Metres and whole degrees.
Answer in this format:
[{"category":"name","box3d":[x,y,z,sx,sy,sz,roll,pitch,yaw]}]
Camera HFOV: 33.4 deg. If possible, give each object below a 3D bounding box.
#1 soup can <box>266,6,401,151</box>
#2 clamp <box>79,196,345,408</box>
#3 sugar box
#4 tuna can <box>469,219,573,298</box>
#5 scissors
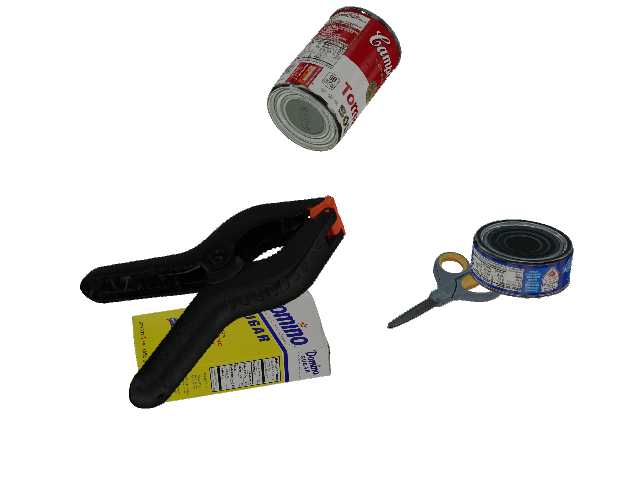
[{"category":"soup can","box3d":[0.011,-0.129,0.847,0.068,0.102,0.068,25,-32,17]},{"category":"clamp","box3d":[-0.060,0.031,0.650,0.171,0.120,0.039,-25,-41,0]},{"category":"sugar box","box3d":[-0.085,0.099,1.010,0.176,0.048,0.093,-11,36,-8]},{"category":"tuna can","box3d":[0.172,0.014,0.911,0.086,0.034,0.086,1,27,-1]},{"category":"scissors","box3d":[0.130,0.054,1.243,0.201,0.016,0.096,-10,40,-35]}]
